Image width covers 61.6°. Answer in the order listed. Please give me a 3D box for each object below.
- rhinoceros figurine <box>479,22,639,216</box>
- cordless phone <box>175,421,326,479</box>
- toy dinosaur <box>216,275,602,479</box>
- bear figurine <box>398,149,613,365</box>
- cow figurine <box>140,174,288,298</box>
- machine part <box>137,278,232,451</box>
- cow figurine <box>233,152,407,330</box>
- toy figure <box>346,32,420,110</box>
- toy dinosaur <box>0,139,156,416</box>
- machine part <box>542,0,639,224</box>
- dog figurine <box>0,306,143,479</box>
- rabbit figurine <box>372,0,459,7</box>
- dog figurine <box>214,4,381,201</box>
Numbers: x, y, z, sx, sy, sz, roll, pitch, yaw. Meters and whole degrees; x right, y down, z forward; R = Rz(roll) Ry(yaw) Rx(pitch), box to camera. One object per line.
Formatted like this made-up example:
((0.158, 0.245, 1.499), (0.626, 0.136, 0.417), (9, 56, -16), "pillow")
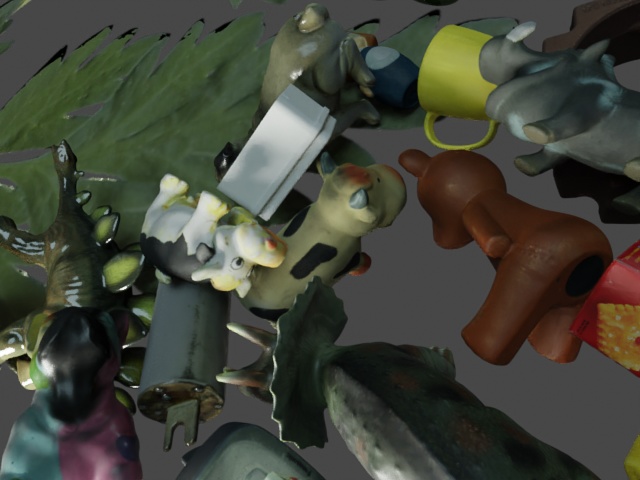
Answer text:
((0.201, -0.102, 0.413), (0.191, 0.073, 0.112), (39, 86, 31), "rhinoceros figurine")
((-0.052, 0.242, 0.384), (0.089, 0.146, 0.184), (-30, 28, 19), "cordless phone")
((0.076, 0.141, 0.353), (0.405, 0.192, 0.131), (26, 88, 52), "toy dinosaur")
((0.143, 0.001, 0.470), (0.196, 0.120, 0.131), (42, 119, 50), "bear figurine")
((-0.103, 0.007, 0.478), (0.168, 0.068, 0.098), (25, 83, 46), "cow figurine")
((-0.127, 0.086, 0.525), (0.079, 0.079, 0.243), (-20, 44, 12), "machine part")
((-0.001, -0.002, 0.513), (0.195, 0.127, 0.086), (-40, 62, 4), "cow figurine")
((0.057, -0.205, 0.626), (0.064, 0.057, 0.155), (-21, 50, -35), "toy figure")
((-0.261, 0.101, 0.585), (0.199, 0.105, 0.471), (-12, 74, 11), "toy dinosaur")
((0.306, -0.120, 0.471), (0.202, 0.087, 0.201), (-8, 64, 20), "machine part")
((-0.212, 0.166, 0.470), (0.108, 0.191, 0.219), (-1, 49, -19), "dog figurine")
((0.118, -0.354, 0.655), (0.170, 0.121, 0.159), (-41, 64, 21), "rabbit figurine")
((-0.047, -0.135, 0.572), (0.190, 0.172, 0.121), (-40, 48, -7), "dog figurine")
